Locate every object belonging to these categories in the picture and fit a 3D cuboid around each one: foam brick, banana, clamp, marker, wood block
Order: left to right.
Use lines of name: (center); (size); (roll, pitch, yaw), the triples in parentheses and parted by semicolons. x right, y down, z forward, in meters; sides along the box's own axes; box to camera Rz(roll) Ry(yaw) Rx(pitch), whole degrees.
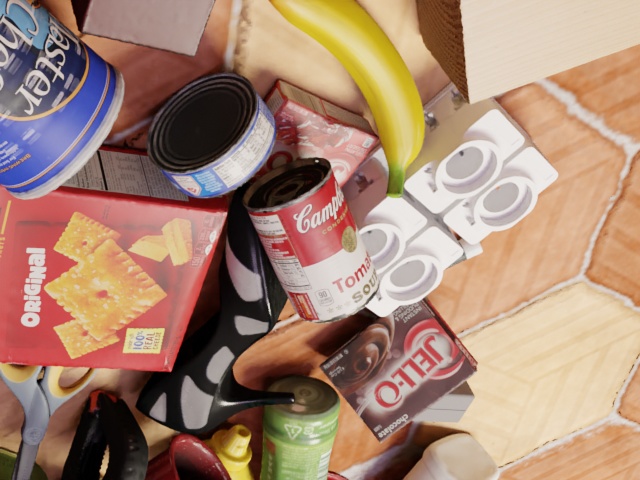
clamp: (-0.168, 0.216, 0.858); (0.165, 0.210, 0.036); (-25, 141, 34)
foam brick: (-0.110, -0.154, 0.660); (0.078, 0.053, 0.051); (8, 126, -28)
banana: (0.029, -0.119, 0.744); (0.037, 0.069, 0.197); (-7, 134, 34)
marker: (0.083, 0.028, 0.928); (0.121, 0.020, 0.020); (-26, 135, 1)
wood block: (0.175, -0.183, 0.727); (0.206, 0.090, 0.091); (-20, 135, -5)

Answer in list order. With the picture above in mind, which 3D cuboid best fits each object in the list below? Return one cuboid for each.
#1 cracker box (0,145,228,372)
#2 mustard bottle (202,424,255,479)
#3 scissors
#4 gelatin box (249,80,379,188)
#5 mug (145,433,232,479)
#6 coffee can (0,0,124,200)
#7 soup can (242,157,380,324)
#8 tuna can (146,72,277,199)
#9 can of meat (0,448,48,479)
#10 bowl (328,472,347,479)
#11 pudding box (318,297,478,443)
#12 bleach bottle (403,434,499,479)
cracker box: (-0.190, 0.014, 0.764); (0.213, 0.072, 0.164); (6, 127, -26)
mustard bottle: (-0.116, 0.245, 1.013); (0.096, 0.058, 0.192); (8, 126, -38)
scissors: (-0.246, 0.142, 0.862); (0.096, 0.016, 0.202); (29, 99, -28)
gelatin box: (-0.012, -0.069, 0.793); (0.089, 0.030, 0.073); (20, 121, -34)
mug: (-0.122, 0.230, 0.922); (0.081, 0.093, 0.117); (-35, 148, 14)
coffee can: (-0.200, -0.104, 0.625); (0.103, 0.103, 0.140); (-38, 129, 13)
soup can: (-0.005, 0.001, 0.768); (0.068, 0.068, 0.102); (-25, 115, 0)
tuna can: (-0.073, -0.071, 0.727); (0.086, 0.086, 0.033); (-32, 136, 7)
can of meat: (-0.296, 0.225, 0.922); (0.084, 0.057, 0.102); (-44, 133, 15)
bowl: (-0.027, 0.313, 1.115); (0.162, 0.055, 0.162); (-11, 134, -12)
pudding box: (0.070, 0.111, 0.950); (0.114, 0.090, 0.039); (-39, 178, 16)
bleach bottle: (0.080, 0.312, 1.140); (0.251, 0.068, 0.102); (-51, 156, 25)
